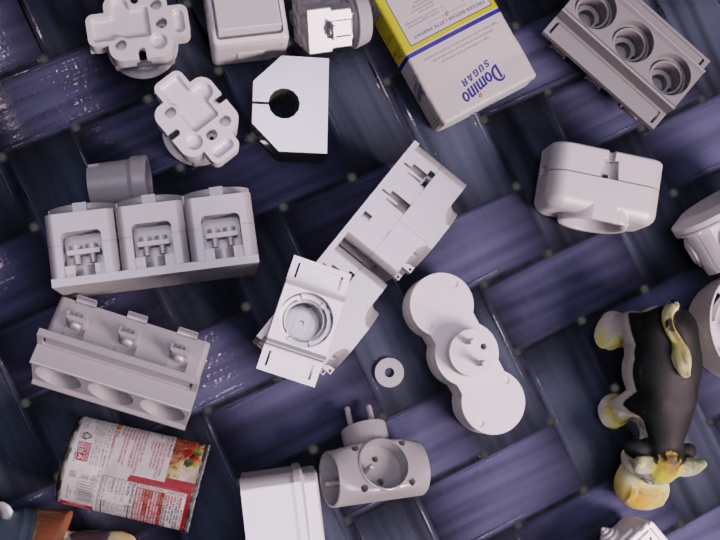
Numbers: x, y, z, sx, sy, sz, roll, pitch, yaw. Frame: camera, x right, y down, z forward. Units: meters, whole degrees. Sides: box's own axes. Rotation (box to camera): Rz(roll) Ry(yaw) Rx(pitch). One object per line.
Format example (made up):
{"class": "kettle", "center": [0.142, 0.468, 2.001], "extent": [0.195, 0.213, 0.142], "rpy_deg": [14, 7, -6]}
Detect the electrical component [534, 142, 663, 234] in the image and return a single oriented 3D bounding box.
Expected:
{"class": "electrical component", "center": [0.197, -0.065, 0.893], "extent": [0.095, 0.054, 0.059], "rpy_deg": [11, 82, -6]}

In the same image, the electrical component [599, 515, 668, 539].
{"class": "electrical component", "center": [0.221, 0.241, 0.857], "extent": [0.062, 0.061, 0.096], "rpy_deg": [-40, 90, -10]}

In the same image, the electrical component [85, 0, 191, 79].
{"class": "electrical component", "center": [-0.175, -0.185, 0.856], "extent": [0.078, 0.057, 0.058], "rpy_deg": [-9, 85, -8]}

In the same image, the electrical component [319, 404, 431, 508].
{"class": "electrical component", "center": [0.007, 0.143, 0.846], "extent": [0.077, 0.044, 0.079], "rpy_deg": [-3, 61, -24]}

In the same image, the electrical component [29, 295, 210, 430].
{"class": "electrical component", "center": [-0.181, 0.069, 0.822], "extent": [0.121, 0.078, 0.063], "rpy_deg": [18, 60, -5]}

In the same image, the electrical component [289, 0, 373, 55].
{"class": "electrical component", "center": [-0.022, -0.203, 0.880], "extent": [0.055, 0.066, 0.048], "rpy_deg": [-11, 120, -16]}

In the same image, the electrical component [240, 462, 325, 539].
{"class": "electrical component", "center": [-0.056, 0.207, 0.817], "extent": [0.057, 0.078, 0.113], "rpy_deg": [-7, 84, -5]}

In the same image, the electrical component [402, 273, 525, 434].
{"class": "electrical component", "center": [0.085, 0.066, 0.853], "extent": [0.052, 0.074, 0.138], "rpy_deg": [-28, 88, -10]}

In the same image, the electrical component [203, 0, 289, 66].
{"class": "electrical component", "center": [-0.095, -0.221, 0.868], "extent": [0.062, 0.061, 0.096], "rpy_deg": [-8, 85, -8]}

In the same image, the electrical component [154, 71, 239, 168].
{"class": "electrical component", "center": [-0.129, -0.115, 0.854], "extent": [0.058, 0.057, 0.078], "rpy_deg": [-40, 90, -10]}

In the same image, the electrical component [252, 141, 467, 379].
{"class": "electrical component", "center": [0.000, 0.000, 0.833], "extent": [0.060, 0.105, 0.186], "rpy_deg": [39, 80, -2]}

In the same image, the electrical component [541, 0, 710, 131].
{"class": "electrical component", "center": [0.219, -0.183, 0.904], "extent": [0.121, 0.063, 0.078], "rpy_deg": [41, 80, -1]}

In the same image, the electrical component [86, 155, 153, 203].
{"class": "electrical component", "center": [-0.190, -0.069, 0.850], "extent": [0.046, 0.040, 0.040], "rpy_deg": [-6, 84, -3]}

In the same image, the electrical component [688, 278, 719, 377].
{"class": "electrical component", "center": [0.323, 0.047, 0.891], "extent": [0.099, 0.064, 0.099], "rpy_deg": [1, 83, -7]}

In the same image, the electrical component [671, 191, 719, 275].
{"class": "electrical component", "center": [0.305, -0.036, 0.891], "extent": [0.080, 0.080, 0.051], "rpy_deg": [-32, 94, -10]}

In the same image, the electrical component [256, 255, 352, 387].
{"class": "electrical component", "center": [-0.040, 0.036, 0.737], "extent": [0.042, 0.064, 0.081], "rpy_deg": [20, 82, -6]}

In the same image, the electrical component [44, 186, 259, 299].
{"class": "electrical component", "center": [-0.157, -0.022, 0.823], "extent": [0.150, 0.089, 0.061], "rpy_deg": [-7, 84, -8]}
